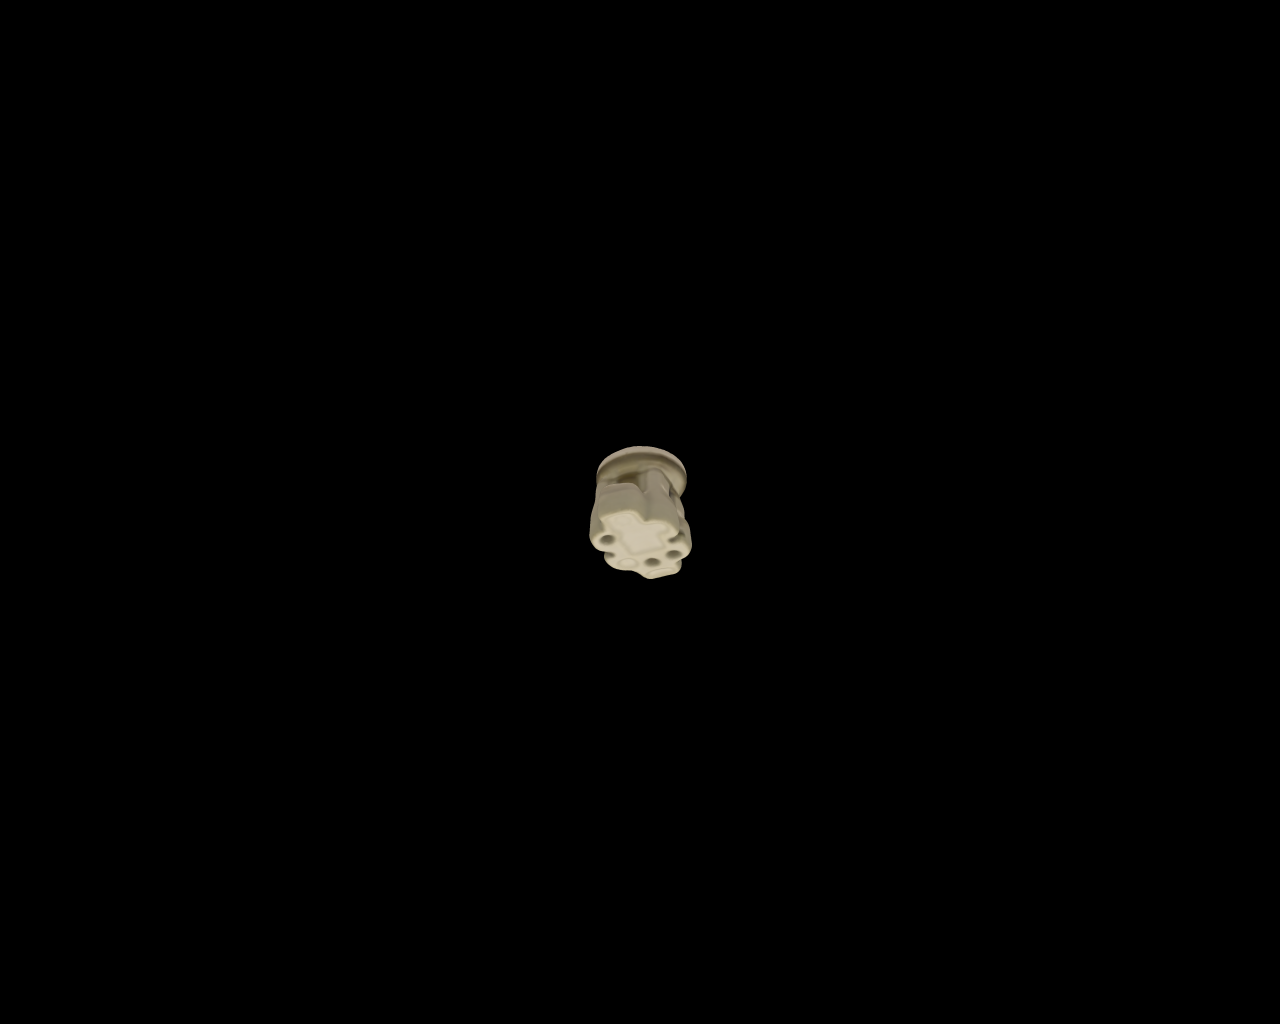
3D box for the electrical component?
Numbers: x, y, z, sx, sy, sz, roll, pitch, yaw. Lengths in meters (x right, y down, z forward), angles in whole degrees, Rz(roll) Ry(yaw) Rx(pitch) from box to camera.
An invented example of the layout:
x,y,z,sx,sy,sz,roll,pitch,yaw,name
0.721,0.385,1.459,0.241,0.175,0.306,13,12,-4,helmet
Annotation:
x,y,z,sx,sy,sz,roll,pitch,yaw,name
0.001,-0.003,0.650,0.058,0.057,0.078,-13,-38,18,electrical component
